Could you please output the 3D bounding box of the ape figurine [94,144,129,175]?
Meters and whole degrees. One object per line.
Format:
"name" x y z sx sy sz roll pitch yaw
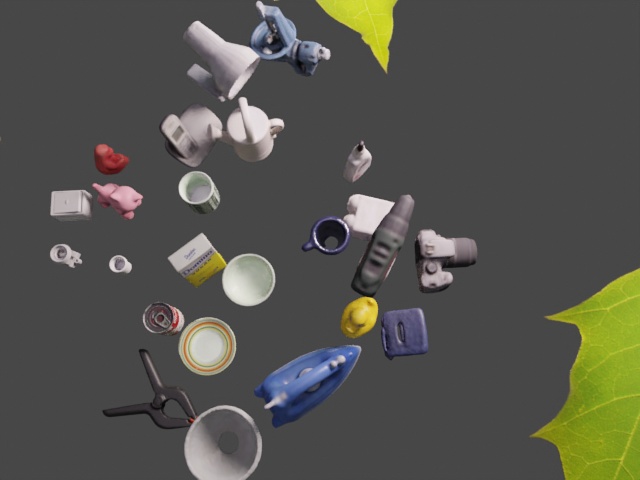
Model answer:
"ape figurine" -0.517 -0.202 1.390 0.076 0.092 0.078 -35 79 -8

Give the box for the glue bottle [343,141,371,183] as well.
"glue bottle" 0.091 -0.193 1.347 0.037 0.173 0.078 39 80 9

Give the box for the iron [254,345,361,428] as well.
"iron" -0.016 0.300 1.247 0.258 0.141 0.118 -32 79 -7

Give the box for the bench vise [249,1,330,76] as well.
"bench vise" -0.079 -0.502 1.395 0.207 0.220 0.121 -1 77 0

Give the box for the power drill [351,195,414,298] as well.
"power drill" 0.137 0.025 1.277 0.075 0.208 0.230 25 78 6

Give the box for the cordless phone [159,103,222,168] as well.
"cordless phone" -0.311 -0.267 1.358 0.094 0.185 0.148 27 78 6

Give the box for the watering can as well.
"watering can" -0.176 -0.261 1.352 0.173 0.194 0.101 -32 79 -7

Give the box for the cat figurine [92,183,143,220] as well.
"cat figurine" -0.477 -0.101 1.353 0.127 0.118 0.067 25 78 6

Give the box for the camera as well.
"camera" 0.294 0.045 1.328 0.137 0.101 0.143 -3 77 0

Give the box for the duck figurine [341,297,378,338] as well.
"duck figurine" 0.091 0.174 1.305 0.077 0.086 0.105 39 80 9

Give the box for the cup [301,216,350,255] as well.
"cup" 0.012 0.005 1.340 0.118 0.095 0.091 -27 78 -6

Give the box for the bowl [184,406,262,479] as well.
"bowl" -0.206 0.447 1.246 0.167 0.075 0.167 0 77 0

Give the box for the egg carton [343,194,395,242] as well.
"egg carton" 0.132 -0.046 1.365 0.150 0.069 0.107 13 77 3

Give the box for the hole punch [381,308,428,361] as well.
"hole punch" 0.189 0.213 1.293 0.101 0.091 0.108 -5 77 -1

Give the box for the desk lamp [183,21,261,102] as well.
"desk lamp" -0.242 -0.421 1.379 0.203 0.213 0.118 37 79 8
